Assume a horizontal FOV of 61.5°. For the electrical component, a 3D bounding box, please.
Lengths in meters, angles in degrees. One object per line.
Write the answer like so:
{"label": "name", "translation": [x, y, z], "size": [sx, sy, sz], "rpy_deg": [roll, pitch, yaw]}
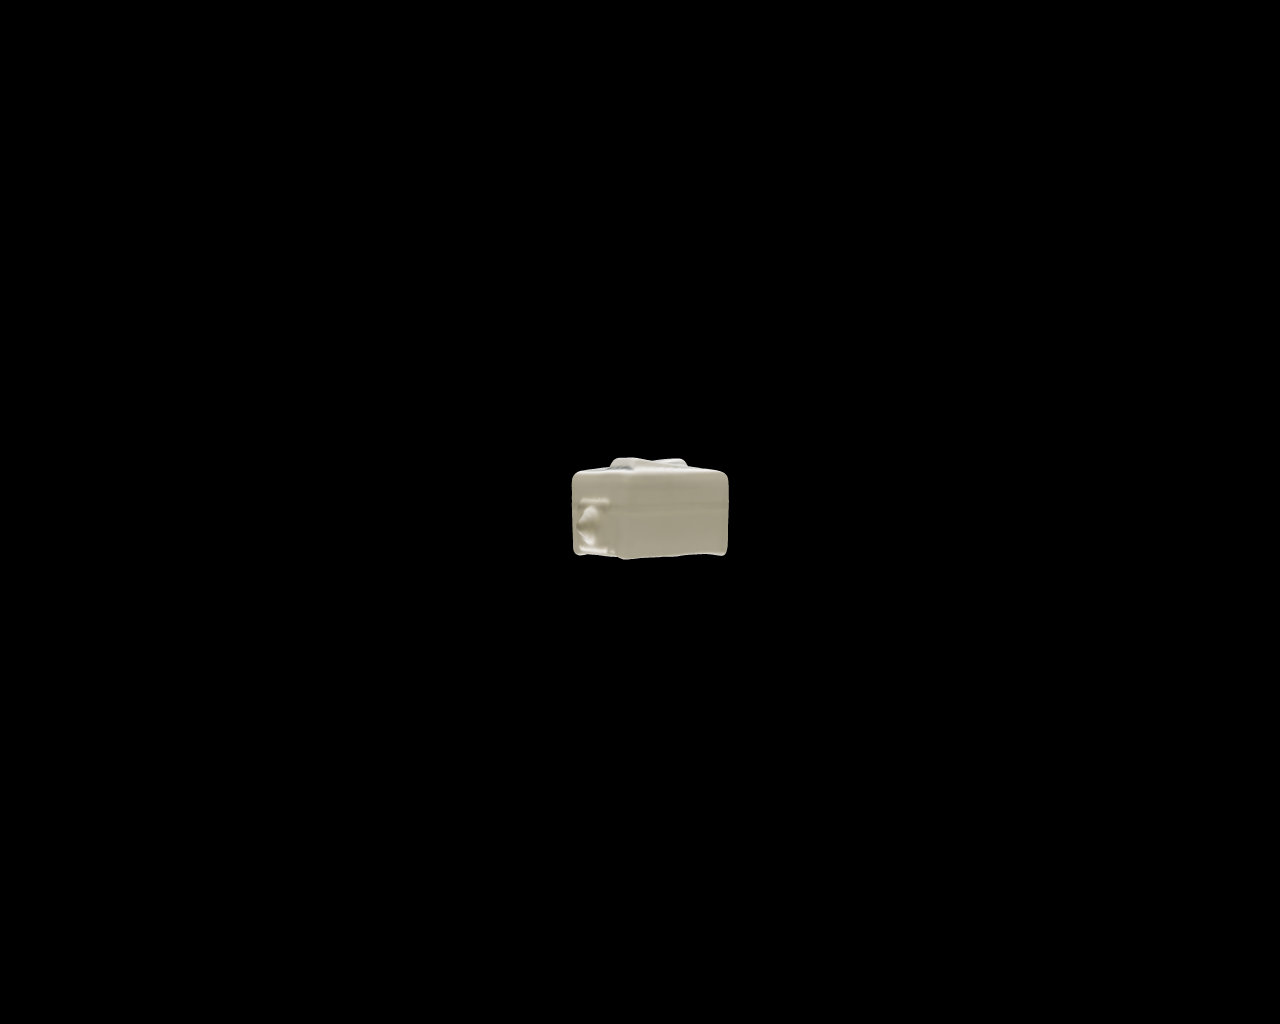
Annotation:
{"label": "electrical component", "translation": [0.001, -0.003, 0.650], "size": [0.096, 0.061, 0.061], "rpy_deg": [-1, 3, -34]}
